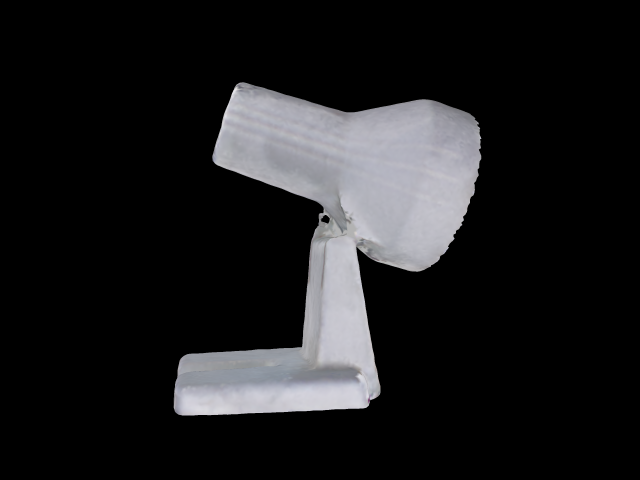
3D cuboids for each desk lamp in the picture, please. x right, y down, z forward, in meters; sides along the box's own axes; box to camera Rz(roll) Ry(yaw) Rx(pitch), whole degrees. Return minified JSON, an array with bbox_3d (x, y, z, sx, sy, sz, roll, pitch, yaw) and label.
[{"bbox_3d":[0.004,0.001,0.400,0.203,0.213,0.118,0,0,-13],"label":"desk lamp"}]
